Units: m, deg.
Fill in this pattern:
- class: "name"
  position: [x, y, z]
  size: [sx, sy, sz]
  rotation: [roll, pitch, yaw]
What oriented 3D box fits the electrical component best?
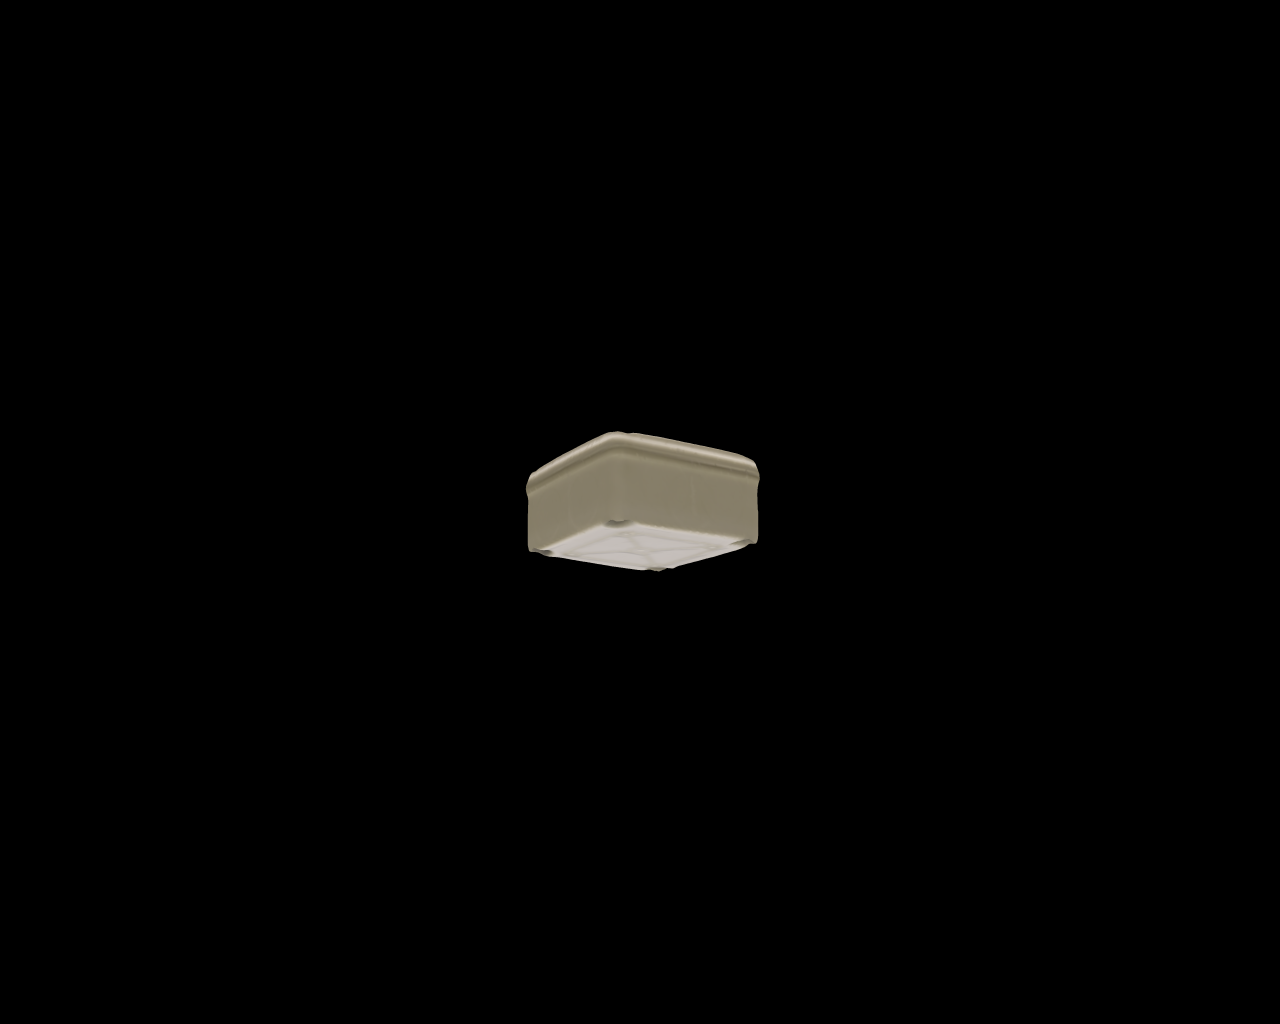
- class: "electrical component"
  position: [0.001, -0.003, 0.650]
  size: [0.109, 0.056, 0.108]
  rotation: [10, -18, -33]
